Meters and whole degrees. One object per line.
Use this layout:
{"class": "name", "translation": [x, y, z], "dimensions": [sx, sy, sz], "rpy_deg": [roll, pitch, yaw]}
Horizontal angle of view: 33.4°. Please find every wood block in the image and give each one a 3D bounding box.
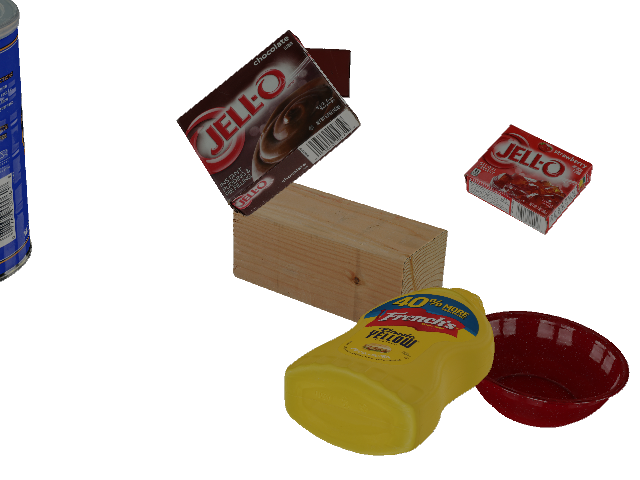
{"class": "wood block", "translation": [0.017, 0.015, 1.107], "dimensions": [0.206, 0.091, 0.090], "rpy_deg": [19, 31, 29]}

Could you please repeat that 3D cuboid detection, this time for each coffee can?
{"class": "coffee can", "translation": [-0.210, -0.055, 0.570], "dimensions": [0.103, 0.140, 0.103], "rpy_deg": [4, 28, -2]}

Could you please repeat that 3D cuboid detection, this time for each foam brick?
{"class": "foam brick", "translation": [-0.011, -0.181, 1.149], "dimensions": [0.078, 0.051, 0.053], "rpy_deg": [0, 11, -13]}

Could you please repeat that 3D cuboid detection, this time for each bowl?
{"class": "bowl", "translation": [0.208, 0.130, 1.021], "dimensions": [0.162, 0.055, 0.162], "rpy_deg": [4, 26, -2]}

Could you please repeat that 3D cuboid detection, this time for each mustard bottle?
{"class": "mustard bottle", "translation": [0.064, 0.076, 0.725], "dimensions": [0.096, 0.058, 0.191], "rpy_deg": [10, 23, 30]}

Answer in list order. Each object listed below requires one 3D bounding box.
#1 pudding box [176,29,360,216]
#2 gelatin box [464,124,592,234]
{"class": "pudding box", "translation": [-0.039, -0.087, 0.790], "dimensions": [0.113, 0.090, 0.039], "rpy_deg": [-37, -29, 5]}
{"class": "gelatin box", "translation": [0.186, -0.057, 0.960], "dimensions": [0.089, 0.073, 0.030], "rpy_deg": [32, -25, 27]}
